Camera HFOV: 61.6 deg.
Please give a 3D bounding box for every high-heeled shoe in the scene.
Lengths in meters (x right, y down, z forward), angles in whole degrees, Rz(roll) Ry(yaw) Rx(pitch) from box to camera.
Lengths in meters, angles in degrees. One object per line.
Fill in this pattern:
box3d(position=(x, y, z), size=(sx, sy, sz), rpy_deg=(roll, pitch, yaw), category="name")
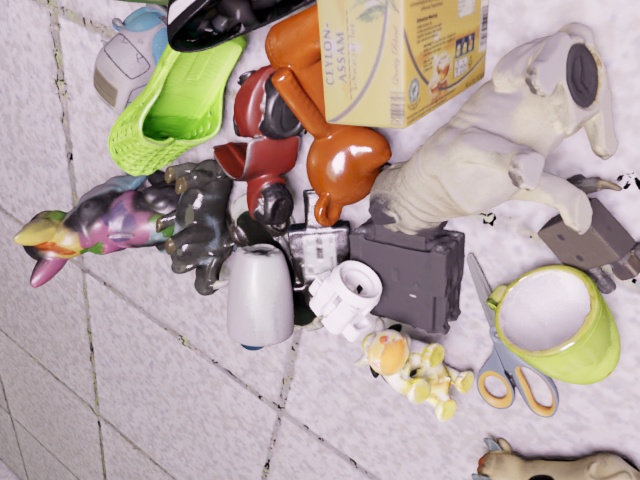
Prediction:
box3d(position=(-0.023, -0.220, 0.454), size=(0.249, 0.145, 0.086), rpy_deg=(11, 156, 32), category="high-heeled shoe")

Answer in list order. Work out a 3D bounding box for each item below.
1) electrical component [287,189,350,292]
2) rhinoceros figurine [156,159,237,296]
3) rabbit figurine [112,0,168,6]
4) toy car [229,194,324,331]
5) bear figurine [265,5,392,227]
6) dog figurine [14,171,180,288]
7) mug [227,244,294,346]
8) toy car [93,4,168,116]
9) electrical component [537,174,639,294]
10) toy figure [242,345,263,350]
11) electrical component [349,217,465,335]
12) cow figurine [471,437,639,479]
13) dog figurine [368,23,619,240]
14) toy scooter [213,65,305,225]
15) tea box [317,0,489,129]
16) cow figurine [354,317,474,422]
box3d(position=(-0.001, -0.002, 0.623), size=(0.075, 0.048, 0.119), rpy_deg=(-7, 101, 4), category="electrical component")
box3d(position=(-0.160, -0.016, 0.726), size=(0.073, 0.112, 0.190), rpy_deg=(34, 122, 51), category="rhinoceros figurine")
box3d(position=(-0.231, -0.358, 0.592), size=(0.159, 0.121, 0.170), rpy_deg=(20, 108, 36), category="rabbit figurine")
box3d(position=(-0.048, 0.029, 0.696), size=(0.073, 0.056, 0.201), rpy_deg=(-21, 102, 36), category="toy car")
box3d(position=(0.026, -0.119, 0.505), size=(0.132, 0.120, 0.195), rpy_deg=(-6, 112, 42), category="bear figurine")
box3d(position=(-0.303, -0.013, 0.755), size=(0.192, 0.219, 0.108), rpy_deg=(20, 129, 28), category="dog figurine")
box3d(position=(-0.075, 0.057, 0.650), size=(0.110, 0.081, 0.107), rpy_deg=(36, 126, 57), category="mug")
box3d(position=(-0.228, -0.205, 0.664), size=(0.109, 0.103, 0.161), rpy_deg=(50, 132, 4), category="toy car")
box3d(position=(0.240, -0.007, 0.465), size=(0.102, 0.045, 0.078), rpy_deg=(47, 162, 9), category="electrical component")
box3d(position=(-0.095, 0.089, 0.763), size=(0.064, 0.058, 0.154), rpy_deg=(44, 142, 41), category="toy figure")
box3d(position=(0.094, 0.027, 0.584), size=(0.115, 0.058, 0.134), rpy_deg=(10, 122, 31), category="electrical component")
box3d(position=(0.256, 0.277, 0.589), size=(0.127, 0.085, 0.195), rpy_deg=(51, 137, -7), category="cow figurine")
box3d(position=(0.131, -0.087, 0.463), size=(0.121, 0.172, 0.191), rpy_deg=(40, 160, -30), category="dog figurine")
box3d(position=(-0.074, -0.117, 0.616), size=(0.135, 0.075, 0.183), rpy_deg=(37, 127, 43), category="toy scooter")
box3d(position=(0.072, -0.155, 0.416), size=(0.068, 0.169, 0.098), rpy_deg=(13, 121, 32), category="tea box")
box3d(position=(0.092, 0.134, 0.600), size=(0.167, 0.068, 0.098), rpy_deg=(41, 168, -38), category="cow figurine")
